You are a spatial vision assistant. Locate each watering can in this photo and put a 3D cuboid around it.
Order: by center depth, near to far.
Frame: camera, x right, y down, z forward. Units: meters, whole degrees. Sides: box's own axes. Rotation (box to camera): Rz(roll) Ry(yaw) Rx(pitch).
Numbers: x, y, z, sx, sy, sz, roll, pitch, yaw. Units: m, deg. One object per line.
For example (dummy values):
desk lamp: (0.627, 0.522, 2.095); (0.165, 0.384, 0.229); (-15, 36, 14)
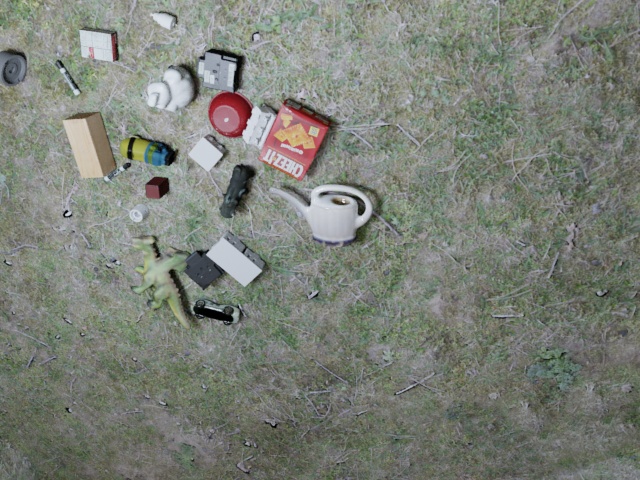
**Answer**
watering can: (0.005, -0.087, 1.735); (0.348, 0.106, 0.220); (4, 119, 9)

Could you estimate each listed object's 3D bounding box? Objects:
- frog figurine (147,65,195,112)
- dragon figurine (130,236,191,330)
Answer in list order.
frog figurine: (-0.463, -0.465, 1.600); (0.122, 0.163, 0.135); (23, 119, -4)
dragon figurine: (-0.573, 0.144, 1.971); (0.240, 0.124, 0.407); (-39, 105, 17)
